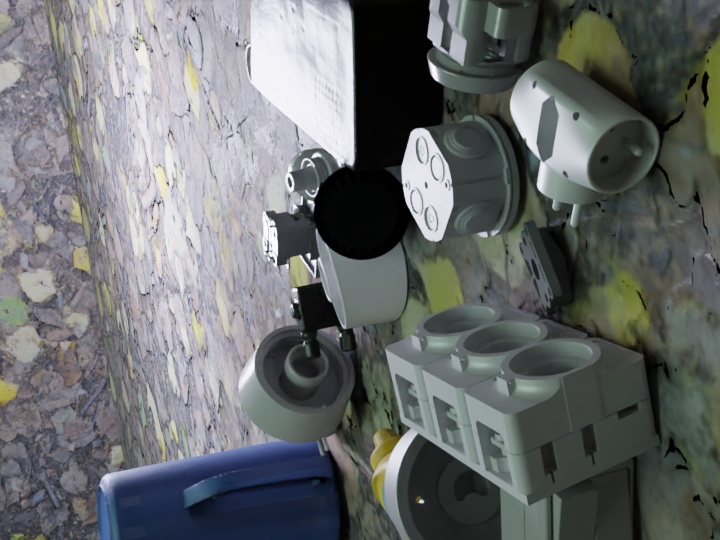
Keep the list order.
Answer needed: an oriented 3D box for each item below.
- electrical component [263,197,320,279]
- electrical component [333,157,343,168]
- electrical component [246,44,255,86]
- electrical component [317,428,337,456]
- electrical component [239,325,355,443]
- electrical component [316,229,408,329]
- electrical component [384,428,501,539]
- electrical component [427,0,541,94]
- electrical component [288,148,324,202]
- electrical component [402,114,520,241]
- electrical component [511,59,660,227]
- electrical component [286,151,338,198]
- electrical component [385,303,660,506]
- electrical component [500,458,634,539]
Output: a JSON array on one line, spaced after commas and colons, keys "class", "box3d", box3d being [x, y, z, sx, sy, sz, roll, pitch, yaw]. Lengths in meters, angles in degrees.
[{"class": "electrical component", "box3d": [-0.058, -0.034, 1.013, 0.042, 0.064, 0.081, -129, 34, -48]}, {"class": "electrical component", "box3d": [-0.006, -0.098, 0.888, 0.061, 0.035, 0.035, -118, 27, -45]}, {"class": "electrical component", "box3d": [-0.080, -0.195, 1.011, 0.040, 0.046, 0.040, 169, 90, -69]}, {"class": "electrical component", "box3d": [-0.047, 0.152, 1.106, 0.077, 0.043, 0.079, 120, 135, -60]}, {"class": "electrical component", "box3d": [-0.057, 0.103, 1.025, 0.108, 0.108, 0.060, 67, 150, 29]}, {"class": "electrical component", "box3d": [0.000, 0.000, 0.914, 0.099, 0.064, 0.099, 165, 90, -82]}, {"class": "electrical component", "box3d": [0.068, 0.146, 0.723, 0.060, 0.108, 0.108, 153, 105, -75]}, {"class": "electrical component", "box3d": [0.071, -0.140, 0.635, 0.078, 0.058, 0.057, -127, 35, -48]}, {"class": "electrical component", "box3d": [-0.045, -0.089, 0.980, 0.062, 0.048, 0.048, -145, 48, -70]}, {"class": "electrical component", "box3d": [0.065, -0.059, 0.698, 0.080, 0.051, 0.080, 169, 90, -69]}, {"class": "electrical component", "box3d": [0.116, -0.062, 0.575, 0.077, 0.043, 0.079, -127, 33, -49]}, {"class": "electrical component", "box3d": [-0.032, -0.080, 0.921, 0.048, 0.062, 0.048, 38, 135, 52]}, {"class": "electrical component", "box3d": [0.089, 0.068, 0.633, 0.150, 0.089, 0.061, 22, 129, 64]}, {"class": "electrical component", "box3d": [0.124, 0.149, 0.636, 0.061, 0.062, 0.096, -147, 49, -63]}]
